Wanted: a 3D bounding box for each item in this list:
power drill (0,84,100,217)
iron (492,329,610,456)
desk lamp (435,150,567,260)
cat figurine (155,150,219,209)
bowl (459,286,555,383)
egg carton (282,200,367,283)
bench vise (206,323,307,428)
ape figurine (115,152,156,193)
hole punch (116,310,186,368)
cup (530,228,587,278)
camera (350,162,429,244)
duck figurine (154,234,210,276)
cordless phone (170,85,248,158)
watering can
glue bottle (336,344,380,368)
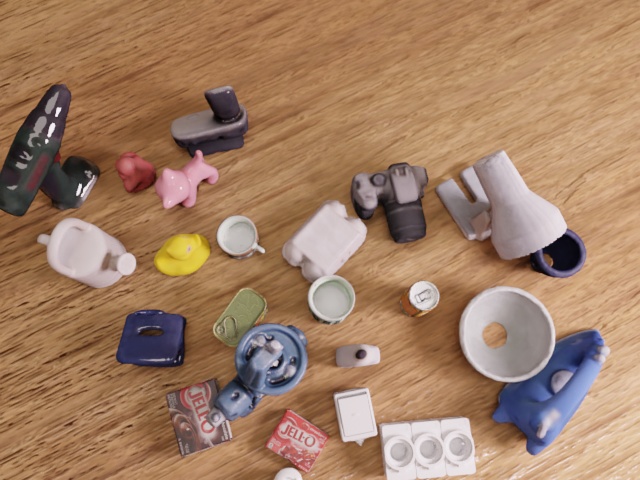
[{"bbox_3d":[-0.475,-0.139,1.016,0.075,0.208,0.230,24,78,5],"label":"power drill"},{"bbox_3d":[0.419,0.241,0.972,0.118,0.141,0.258,43,81,9],"label":"iron"},{"bbox_3d":[0.309,-0.059,1.001,0.118,0.213,0.203,-31,79,-7],"label":"desk lamp"},{"bbox_3d":[-0.254,-0.112,1.058,0.067,0.118,0.128,37,80,8],"label":"cat figurine"},{"bbox_3d":[0.324,0.169,1.022,0.167,0.075,0.167,0,77,0],"label":"bowl"},{"bbox_3d":[0.010,0.004,1.059,0.107,0.069,0.150,40,80,8],"label":"egg carton"},{"bbox_3d":[-0.097,0.227,0.931,0.121,0.220,0.207,25,78,5],"label":"bench vise"},{"bbox_3d":[-0.354,-0.131,1.074,0.076,0.092,0.078,8,77,2],"label":"ape figurine"},{"bbox_3d":[-0.296,0.172,1.008,0.108,0.091,0.101,1,77,0],"label":"hole punch"},{"bbox_3d":[0.408,0.028,1.044,0.117,0.095,0.092,12,78,2],"label":"cup"},{"bbox_3d":[0.138,-0.065,1.059,0.143,0.101,0.137,-11,78,-3],"label":"camera"},{"bbox_3d":[-0.257,0.021,1.044,0.104,0.086,0.077,-26,79,-6],"label":"duck figurine"},{"bbox_3d":[-0.210,-0.232,1.050,0.147,0.185,0.094,-18,78,-4],"label":"cordless phone"},{"bbox_3d":[-0.404,0.019,0.988,0.173,0.194,0.101,-5,77,-1],"label":"watering can"},{"bbox_3d":[0.067,0.194,0.964,0.078,0.173,0.037,-4,77,-1],"label":"glue bottle"}]
